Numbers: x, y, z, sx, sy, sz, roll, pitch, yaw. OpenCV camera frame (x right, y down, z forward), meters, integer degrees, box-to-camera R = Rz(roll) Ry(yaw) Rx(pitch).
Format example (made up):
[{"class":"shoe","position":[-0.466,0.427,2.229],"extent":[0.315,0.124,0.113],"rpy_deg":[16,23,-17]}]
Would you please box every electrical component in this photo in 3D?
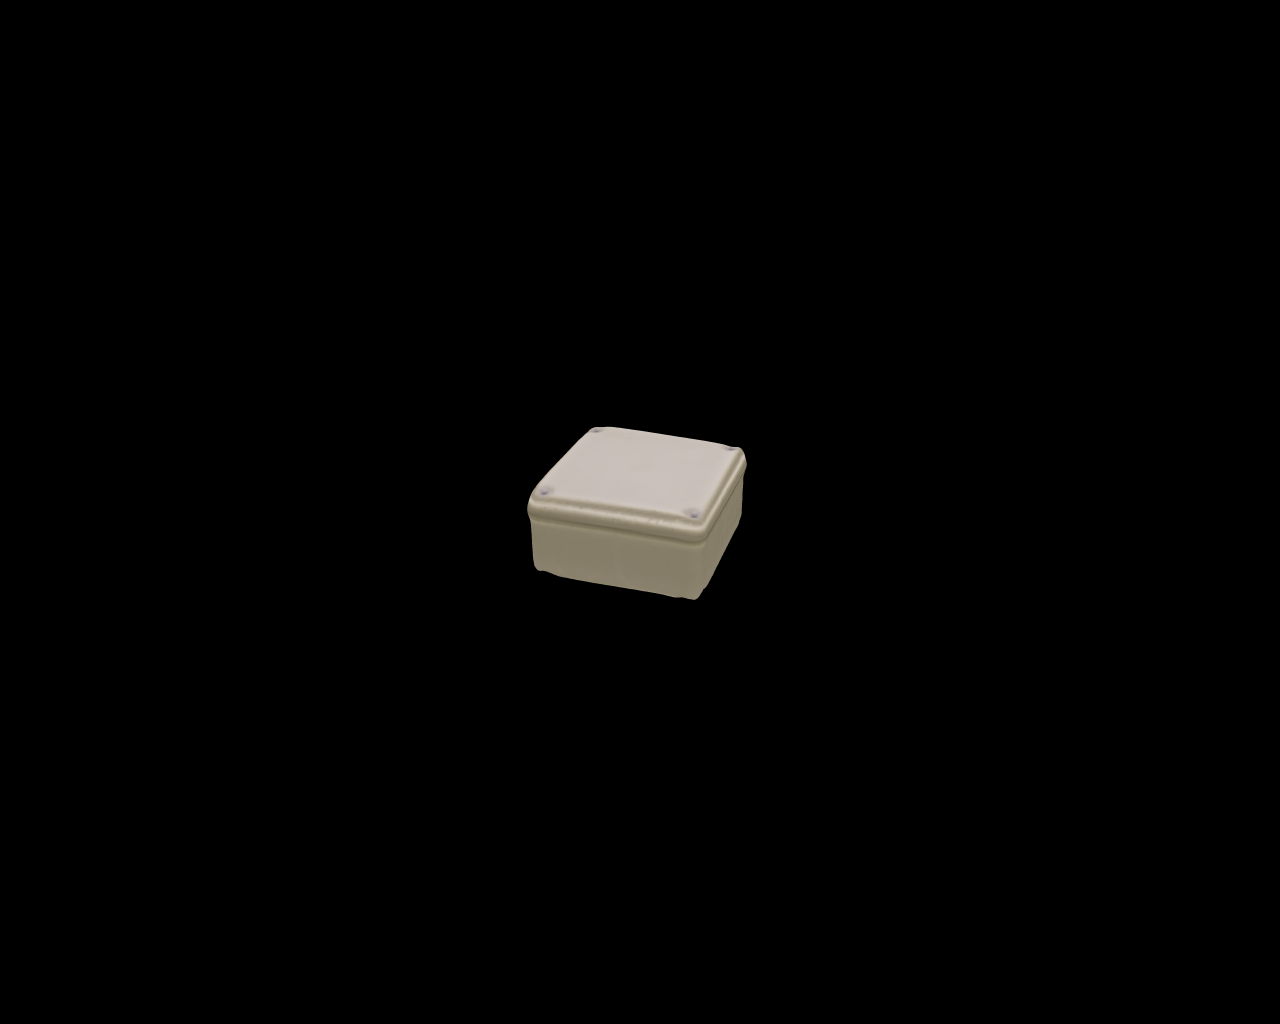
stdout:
[{"class":"electrical component","position":[0.001,-0.003,0.650],"extent":[0.109,0.056,0.109],"rpy_deg":[9,30,17]}]
